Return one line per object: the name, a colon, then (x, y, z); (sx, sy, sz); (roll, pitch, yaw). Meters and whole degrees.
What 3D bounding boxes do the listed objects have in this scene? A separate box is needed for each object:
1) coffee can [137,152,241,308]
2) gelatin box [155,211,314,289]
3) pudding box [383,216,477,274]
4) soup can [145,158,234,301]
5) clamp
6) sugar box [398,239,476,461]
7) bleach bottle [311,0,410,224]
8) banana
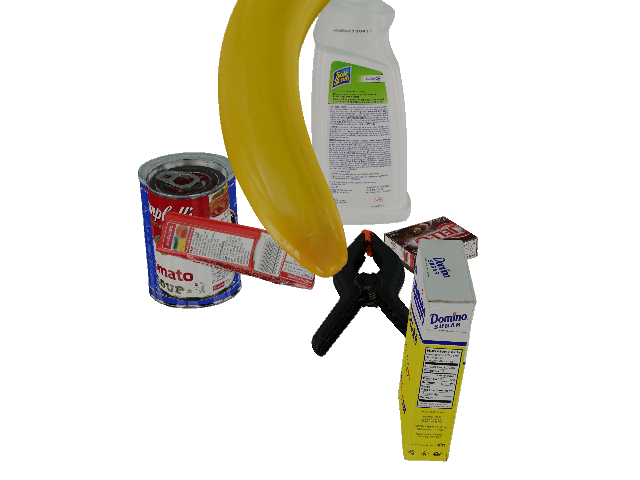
coffee can: (-0.139, -0.012, 1.145); (0.103, 0.140, 0.103); (-1, 24, 0)
gelatin box: (-0.052, 0.008, 0.695); (0.073, 0.030, 0.089); (12, -5, 26)
pudding box: (0.165, 0.007, 1.594); (0.113, 0.039, 0.090); (-18, 28, -22)
soup can: (-0.109, -0.009, 0.900); (0.068, 0.102, 0.068); (-1, 30, 0)
clamp: (0.062, 0.059, 1.151); (0.120, 0.171, 0.039); (7, -41, 6)
sugar box: (0.097, 0.096, 0.920); (0.048, 0.176, 0.093); (1, 33, -1)
bleach bottle: (0.042, -0.137, 1.036); (0.102, 0.251, 0.068); (-2, 32, -5)
banana: (-0.014, -0.073, 0.496); (0.069, 0.197, 0.037); (5, -33, 2)
